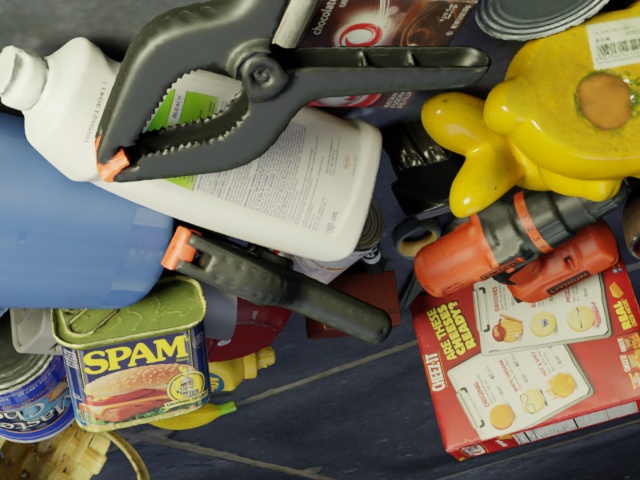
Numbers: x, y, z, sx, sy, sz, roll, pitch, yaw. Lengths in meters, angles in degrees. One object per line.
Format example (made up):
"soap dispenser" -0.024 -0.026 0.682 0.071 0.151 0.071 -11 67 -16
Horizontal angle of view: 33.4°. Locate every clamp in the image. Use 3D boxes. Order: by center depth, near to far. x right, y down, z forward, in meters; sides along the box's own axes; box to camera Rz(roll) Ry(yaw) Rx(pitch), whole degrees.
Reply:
"clamp" -0.022 -0.089 0.548 0.210 0.036 0.164 -38 125 14
"clamp" -0.042 0.022 0.717 0.171 0.039 0.120 26 175 -39

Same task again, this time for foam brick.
"foam brick" 0.028 0.060 0.977 0.078 0.053 0.051 -2 166 -20

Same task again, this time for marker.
"marker" 0.039 0.002 0.909 0.020 0.020 0.121 -15 156 6

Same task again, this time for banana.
"banana" -0.170 0.178 1.178 0.070 0.037 0.197 -39 151 11

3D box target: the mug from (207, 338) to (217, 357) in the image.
"mug" -0.152 0.069 0.863 0.081 0.117 0.093 -32 146 -48

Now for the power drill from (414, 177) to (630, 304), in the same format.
"power drill" 0.191 -0.001 0.901 0.185 0.057 0.187 -27 159 24

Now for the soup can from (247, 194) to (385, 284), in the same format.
"soup can" -0.005 0.001 0.828 0.068 0.068 0.102 6 149 -34

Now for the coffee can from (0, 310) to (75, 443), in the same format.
"coffee can" -0.253 0.100 0.883 0.102 0.103 0.140 -9 155 -7

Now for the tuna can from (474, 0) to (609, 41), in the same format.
"tuna can" 0.124 -0.151 0.599 0.086 0.034 0.086 -10 156 -5

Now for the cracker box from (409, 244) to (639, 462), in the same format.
"cracker box" 0.212 0.109 1.048 0.214 0.164 0.072 -18 153 13

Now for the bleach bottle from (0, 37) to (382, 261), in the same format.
"bleach bottle" -0.075 -0.063 0.641 0.250 0.102 0.068 20 168 -39

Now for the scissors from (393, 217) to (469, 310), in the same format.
"scissors" 0.085 0.022 0.979 0.096 0.016 0.202 3 152 -27

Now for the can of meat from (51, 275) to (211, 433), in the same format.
"can of meat" -0.126 0.079 0.733 0.102 0.057 0.084 -10 126 -12

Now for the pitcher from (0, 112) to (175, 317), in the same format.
"pitcher" -0.214 -0.010 0.626 0.242 0.145 0.149 8 152 -44

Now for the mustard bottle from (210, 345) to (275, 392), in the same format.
"mustard bottle" -0.139 0.125 1.045 0.191 0.058 0.096 -7 157 -12

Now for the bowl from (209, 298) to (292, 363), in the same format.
"bowl" -0.088 0.067 0.948 0.162 0.055 0.162 -10 155 -5

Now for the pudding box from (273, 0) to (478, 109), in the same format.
"pudding box" 0.025 -0.119 0.614 0.090 0.039 0.114 -2 153 -20
